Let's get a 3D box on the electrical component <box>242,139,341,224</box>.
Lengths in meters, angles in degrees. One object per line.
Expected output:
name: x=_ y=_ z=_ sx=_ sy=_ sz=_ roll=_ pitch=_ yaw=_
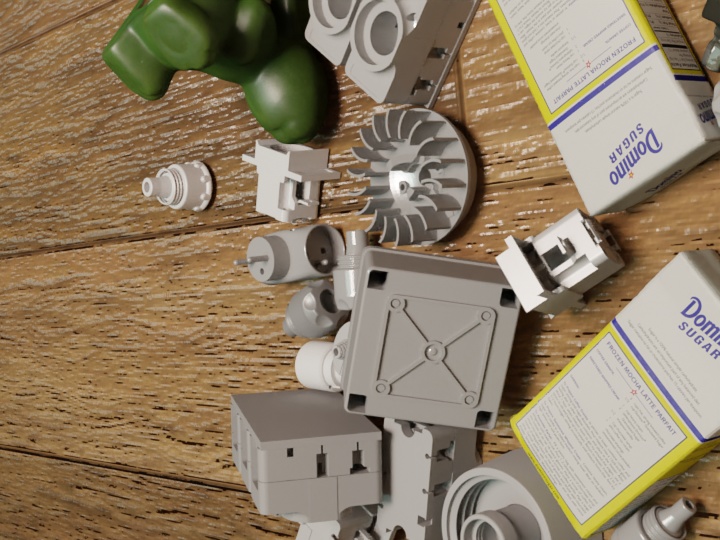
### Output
electrical component: x=-0.059 y=-0.074 z=0.900 sx=0.081 sy=0.042 sz=0.063 roll=25 pitch=114 yaw=44

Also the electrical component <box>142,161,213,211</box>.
electrical component: x=-0.173 y=-0.078 z=1.010 sx=0.048 sy=0.062 sz=0.048 roll=6 pitch=99 yaw=48

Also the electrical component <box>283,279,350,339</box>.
electrical component: x=-0.041 y=0.037 z=0.891 sx=0.062 sy=0.043 sz=0.043 roll=-34 pitch=70 yaw=46

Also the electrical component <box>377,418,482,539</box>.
electrical component: x=0.052 y=0.150 z=0.792 sx=0.050 sy=0.056 sz=0.089 roll=15 pitch=106 yaw=46

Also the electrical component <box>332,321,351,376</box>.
electrical component: x=0.012 y=0.056 z=0.806 sx=0.043 sy=0.081 sz=0.043 roll=7 pitch=100 yaw=47

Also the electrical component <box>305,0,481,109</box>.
electrical component: x=0.035 y=-0.223 z=0.765 sx=0.105 sy=0.060 sz=0.186 roll=47 pitch=126 yaw=34

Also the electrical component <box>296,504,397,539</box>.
electrical component: x=-0.023 y=0.236 z=0.879 sx=0.079 sy=0.063 sz=0.121 roll=38 pitch=121 yaw=39

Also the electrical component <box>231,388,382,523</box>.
electrical component: x=-0.045 y=0.139 z=0.831 sx=0.150 sy=0.089 sz=0.061 roll=-157 pitch=65 yaw=-74

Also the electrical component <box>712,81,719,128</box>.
electrical component: x=0.227 y=-0.094 z=0.588 sx=0.061 sy=0.035 sz=0.035 roll=-8 pitch=88 yaw=46

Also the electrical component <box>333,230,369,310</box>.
electrical component: x=0.000 y=0.000 z=0.842 sx=0.043 sy=0.043 sz=0.062 roll=-5 pitch=89 yaw=48

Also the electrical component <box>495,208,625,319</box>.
electrical component: x=0.129 y=-0.005 z=0.680 sx=0.064 sy=0.081 sz=0.042 roll=-35 pitch=67 yaw=21

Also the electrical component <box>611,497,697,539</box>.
electrical component: x=0.184 y=0.162 z=0.664 sx=0.035 sy=0.035 sz=0.061 roll=56 pitch=129 yaw=28

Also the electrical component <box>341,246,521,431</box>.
electrical component: x=0.048 y=0.047 z=0.742 sx=0.056 sy=0.109 sz=0.108 roll=-96 pitch=15 yaw=-73

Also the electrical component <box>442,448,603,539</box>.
electrical component: x=0.103 y=0.180 z=0.735 sx=0.108 sy=0.060 sz=0.108 roll=7 pitch=99 yaw=48

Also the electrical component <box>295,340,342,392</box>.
electrical component: x=-0.018 y=0.079 z=0.873 sx=0.078 sy=0.040 sz=0.040 roll=2 pitch=96 yaw=48

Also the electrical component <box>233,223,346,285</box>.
electrical component: x=-0.066 y=-0.011 z=0.886 sx=0.077 sy=0.079 sz=0.043 roll=-10 pitch=88 yaw=48
